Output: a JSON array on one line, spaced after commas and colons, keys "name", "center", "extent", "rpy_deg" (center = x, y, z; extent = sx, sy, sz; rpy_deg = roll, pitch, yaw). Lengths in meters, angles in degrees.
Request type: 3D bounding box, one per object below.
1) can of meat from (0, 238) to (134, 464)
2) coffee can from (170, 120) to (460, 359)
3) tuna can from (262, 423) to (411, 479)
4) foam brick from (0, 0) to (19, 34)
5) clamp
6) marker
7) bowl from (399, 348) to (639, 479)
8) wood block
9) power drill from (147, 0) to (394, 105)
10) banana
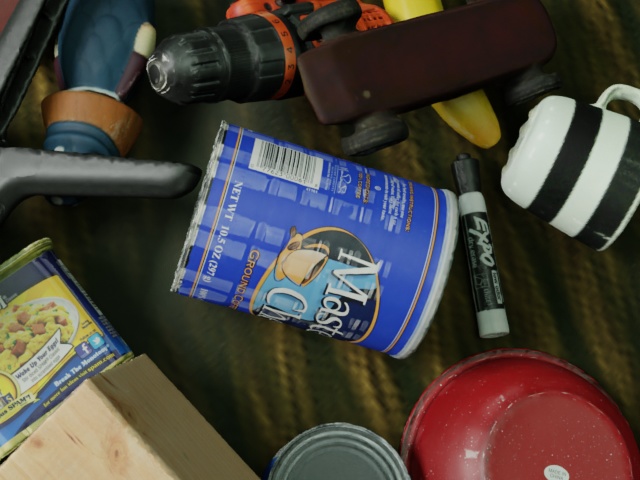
[{"name": "can of meat", "center": [-0.164, 0.063, 0.584], "extent": [0.102, 0.057, 0.084], "rpy_deg": [-38, 86, -20]}, {"name": "coffee can", "center": [-0.004, 0.001, 0.614], "extent": [0.140, 0.103, 0.103], "rpy_deg": [17, 71, -7]}, {"name": "tuna can", "center": [0.008, 0.149, 0.609], "extent": [0.086, 0.034, 0.086], "rpy_deg": [4, 73, -12]}, {"name": "foam brick", "center": [-0.202, -0.142, 0.631], "extent": [0.078, 0.053, 0.051], "rpy_deg": [-20, 108, -17]}, {"name": "clamp", "center": [-0.185, -0.060, 0.589], "extent": [0.210, 0.036, 0.164], "rpy_deg": [-24, 74, 6]}, {"name": "marker", "center": [0.102, 0.002, 0.682], "extent": [0.020, 0.020, 0.121], "rpy_deg": [-4, 74, -14]}, {"name": "bowl", "center": [0.130, 0.138, 0.629], "extent": [0.162, 0.055, 0.162], "rpy_deg": [3, 73, -11]}, {"name": "wood block", "center": [-0.063, 0.168, 0.539], "extent": [0.090, 0.090, 0.206], "rpy_deg": [-45, 85, 9]}, {"name": "power drill", "center": [-0.055, -0.171, 0.655], "extent": [0.184, 0.057, 0.188], "rpy_deg": [-17, 78, -43]}, {"name": "banana", "center": [0.076, -0.155, 0.714], "extent": [0.069, 0.037, 0.198], "rpy_deg": [-3, 74, -13]}]
